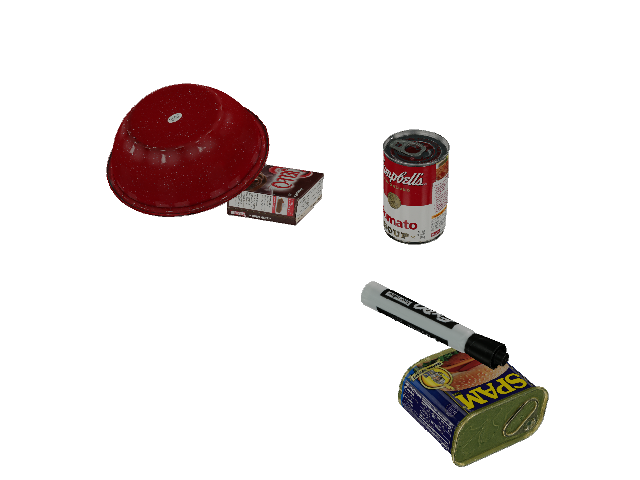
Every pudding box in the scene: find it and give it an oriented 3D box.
[{"bbox_3d":[-0.053,-0.057,1.278,0.090,0.039,0.113,9,23,14],"label":"pudding box"}]

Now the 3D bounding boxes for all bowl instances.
[{"bbox_3d":[-0.132,-0.099,1.014,0.162,0.162,0.055,0,-40,12],"label":"bowl"}]

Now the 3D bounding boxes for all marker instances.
[{"bbox_3d":[0.079,0.059,0.742,0.121,0.020,0.020,25,16,37],"label":"marker"}]

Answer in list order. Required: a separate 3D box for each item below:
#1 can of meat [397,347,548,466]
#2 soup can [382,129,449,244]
[{"bbox_3d":[0.130,0.137,0.924,0.101,0.057,0.084,-16,38,-29],"label":"can of meat"},{"bbox_3d":[0.099,-0.055,1.115,0.068,0.102,0.068,-1,37,1],"label":"soup can"}]
